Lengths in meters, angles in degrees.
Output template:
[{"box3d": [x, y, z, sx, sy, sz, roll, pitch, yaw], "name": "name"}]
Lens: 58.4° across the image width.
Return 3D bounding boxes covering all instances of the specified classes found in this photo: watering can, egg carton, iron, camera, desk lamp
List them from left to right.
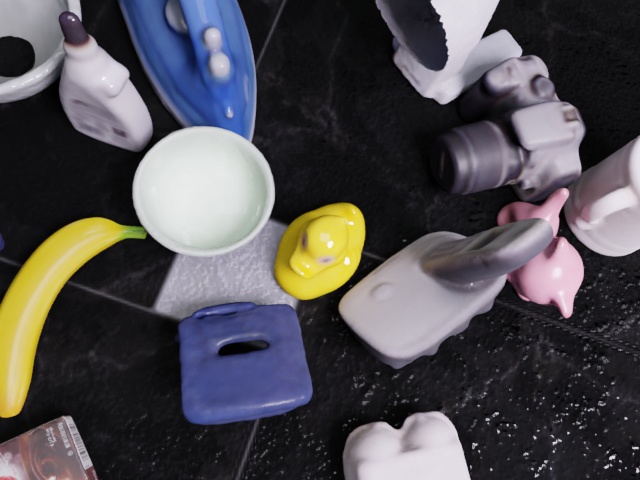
[{"box3d": [-0.116, -0.206, 0.538, 0.119, 0.141, 0.258, -20, 78, -14], "name": "iron"}, {"box3d": [0.078, 0.227, 0.481, 0.107, 0.069, 0.150, -9, 75, -12], "name": "egg carton"}, {"box3d": [0.136, -0.230, 0.550, 0.203, 0.213, 0.118, -33, 81, -17], "name": "desk lamp"}, {"box3d": [0.182, -0.109, 0.581, 0.137, 0.100, 0.143, -14, 77, -13], "name": "camera"}, {"box3d": [0.334, -0.062, 0.544, 0.101, 0.194, 0.173, 44, 72, 5], "name": "watering can"}]

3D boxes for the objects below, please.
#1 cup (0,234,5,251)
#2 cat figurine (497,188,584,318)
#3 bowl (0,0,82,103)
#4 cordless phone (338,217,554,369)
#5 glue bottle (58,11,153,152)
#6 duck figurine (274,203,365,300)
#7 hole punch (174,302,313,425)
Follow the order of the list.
[{"box3d": [-0.307, -0.011, 0.473, 0.118, 0.095, 0.092, 22, 71, -3], "name": "cup"}, {"box3d": [0.211, 0.011, 0.542, 0.067, 0.117, 0.128, 20, 71, -3], "name": "cat figurine"}, {"box3d": [-0.304, -0.192, 0.538, 0.167, 0.074, 0.167, 3, 73, -9], "name": "bowl"}, {"box3d": [0.102, 0.037, 0.480, 0.148, 0.185, 0.094, -38, 82, -17], "name": "cordless phone"}, {"box3d": [-0.191, -0.134, 0.488, 0.078, 0.173, 0.037, 21, 71, -2], "name": "glue bottle"}, {"box3d": [0.005, 0.002, 0.527, 0.077, 0.086, 0.105, 41, 72, 4], "name": "duck figurine"}, {"box3d": [-0.067, 0.101, 0.482, 0.109, 0.091, 0.101, -7, 75, -11], "name": "hole punch"}]
